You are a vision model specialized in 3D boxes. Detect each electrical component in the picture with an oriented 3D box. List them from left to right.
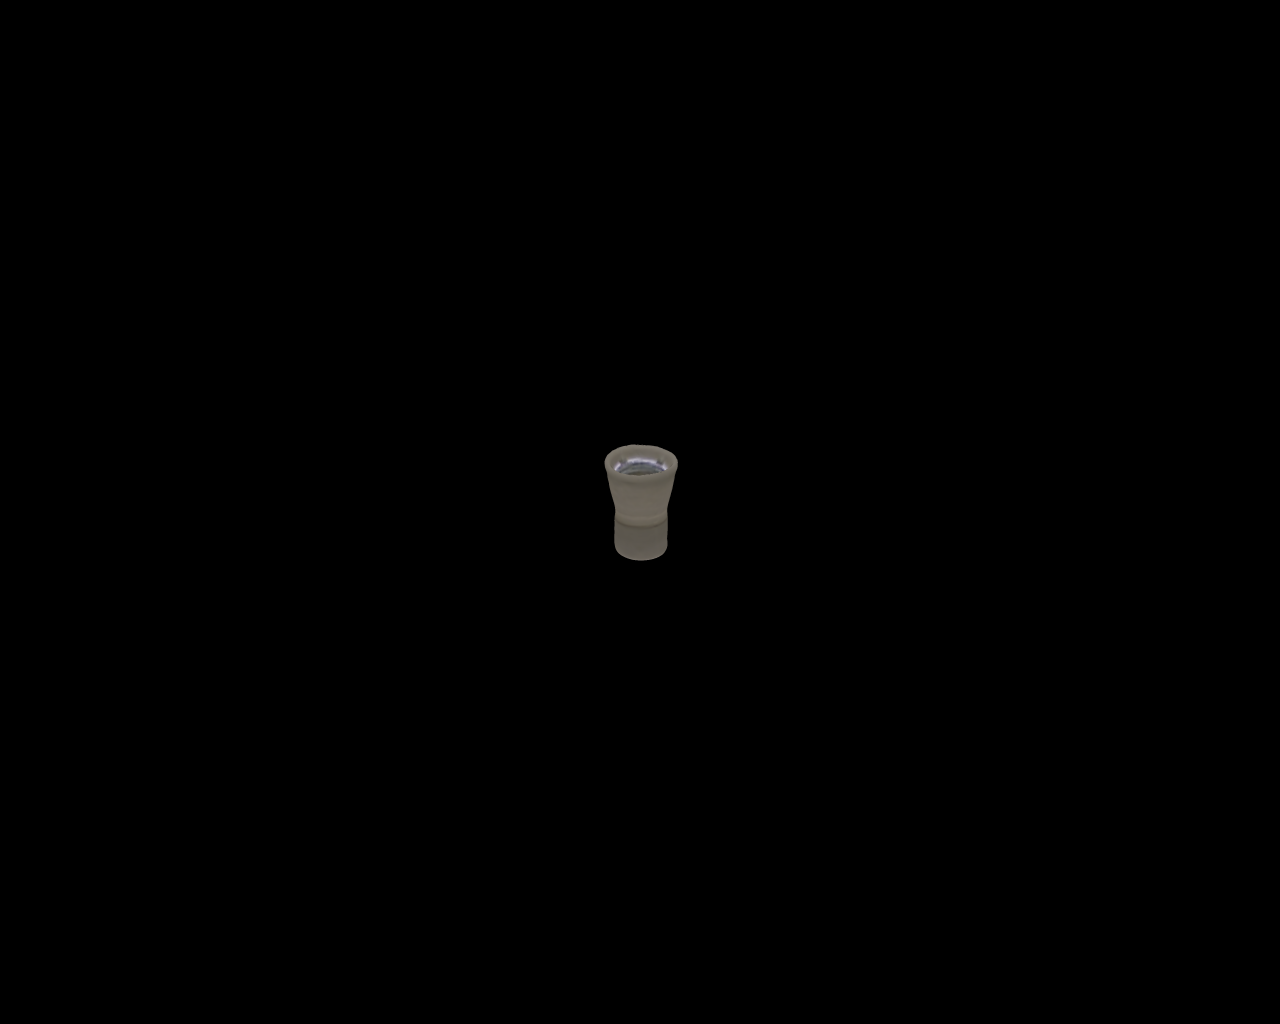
[{"bbox_3d":[0.001,-0.003,0.650,0.044,0.065,0.044,0,27,0],"label":"electrical component"}]
